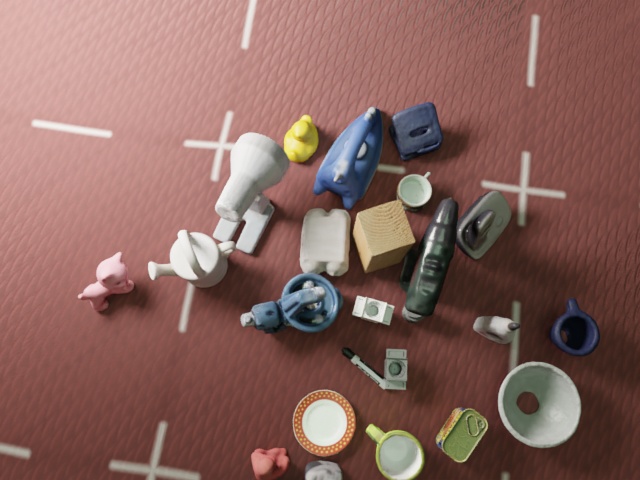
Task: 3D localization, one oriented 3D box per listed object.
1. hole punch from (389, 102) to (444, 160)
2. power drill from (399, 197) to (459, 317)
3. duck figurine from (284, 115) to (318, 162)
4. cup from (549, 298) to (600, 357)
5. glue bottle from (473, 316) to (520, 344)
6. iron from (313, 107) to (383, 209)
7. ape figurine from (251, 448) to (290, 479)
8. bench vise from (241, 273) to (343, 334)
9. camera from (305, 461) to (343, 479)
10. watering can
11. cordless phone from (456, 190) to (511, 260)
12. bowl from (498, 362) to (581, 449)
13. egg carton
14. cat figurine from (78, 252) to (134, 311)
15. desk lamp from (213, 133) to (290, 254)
[{"bbox_3d":[0.220,-0.244,1.287,0.108,0.091,0.101,-20,79,-5],"label":"hole punch"},{"bbox_3d":[0.219,0.045,1.165,0.075,0.208,0.230,15,78,3],"label":"power drill"},{"bbox_3d":[-0.043,-0.231,1.285,0.077,0.086,0.105,22,79,4],"label":"duck figurine"},{"bbox_3d":[0.517,0.184,1.195,0.091,0.095,0.118,-2,78,-1],"label":"cup"},{"bbox_3d":[0.367,0.178,1.155,0.078,0.173,0.037,23,79,5],"label":"glue bottle"},{"bbox_3d":[0.080,-0.206,1.252,0.118,0.141,0.258,24,79,5],"label":"iron"},{"bbox_3d":[-0.103,0.447,1.135,0.077,0.092,0.076,32,80,7],"label":"ape figurine"},{"bbox_3d":[-0.050,0.142,1.136,0.207,0.220,0.121,-33,80,-7],"label":"bench vise"},{"bbox_3d":[-0.031,0.509,1.118,0.136,0.101,0.143,9,78,2],"label":"camera"},{"bbox_3d":[-0.259,0.041,1.169,0.173,0.194,0.101,-42,81,-8],"label":"watering can"},{"bbox_3d":[0.353,-0.044,1.197,0.094,0.185,0.148,37,80,7],"label":"cordless phone"},{"bbox_3d":[0.438,0.335,1.172,0.167,0.075,0.167,0,78,0],"label":"bowl"},{"bbox_3d":[0.011,0.004,1.243,0.107,0.069,0.150,2,78,0],"label":"egg carton"},{"bbox_3d":[-0.447,0.086,1.197,0.128,0.118,0.067,-38,80,-8],"label":"cat figurine"},{"bbox_3d":[-0.148,-0.094,1.189,0.118,0.213,0.203,23,79,5],"label":"desk lamp"}]
